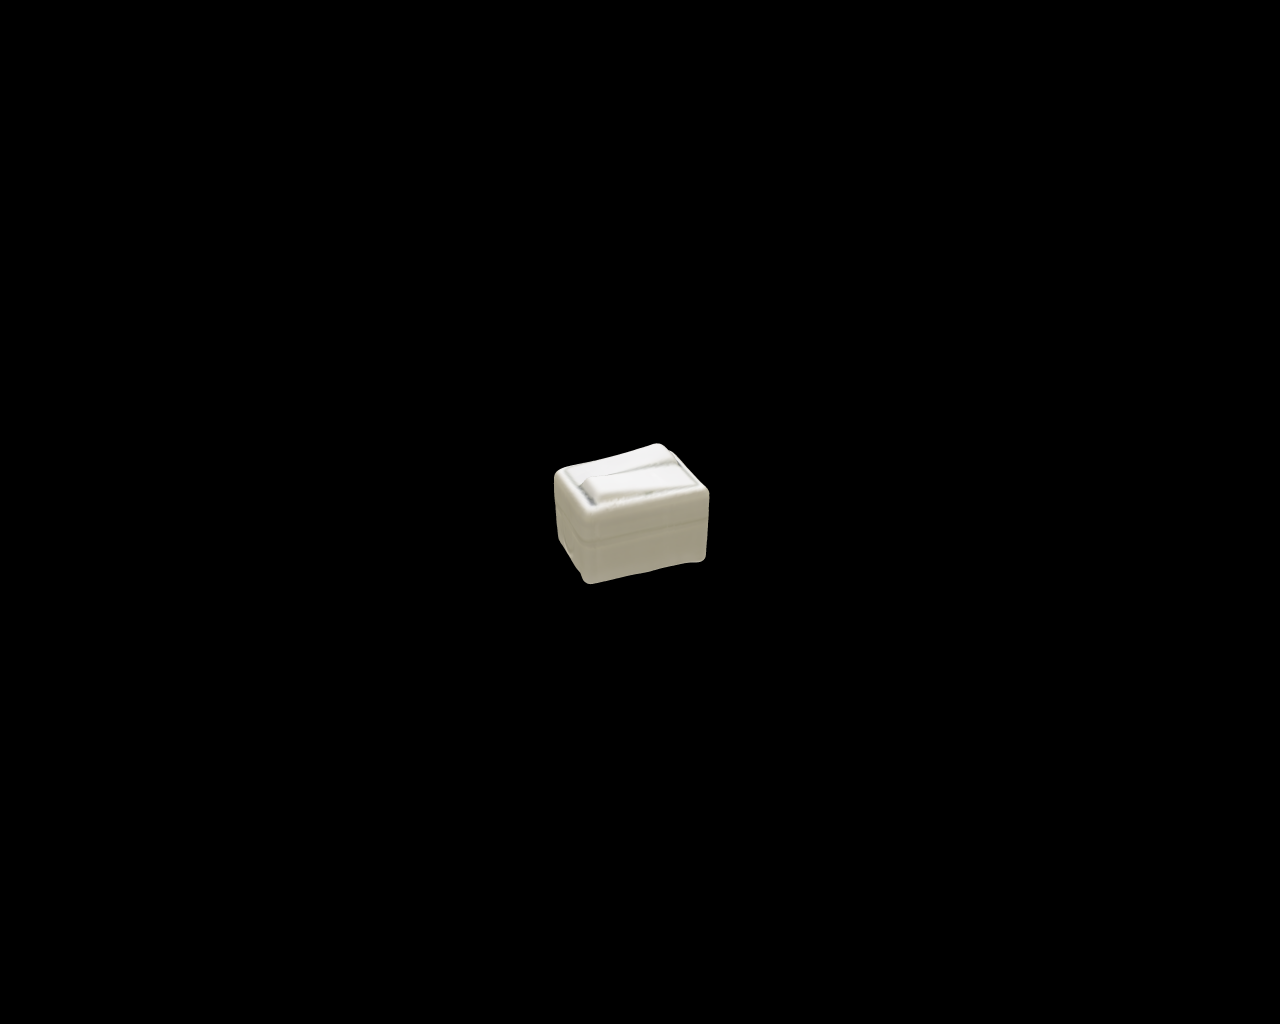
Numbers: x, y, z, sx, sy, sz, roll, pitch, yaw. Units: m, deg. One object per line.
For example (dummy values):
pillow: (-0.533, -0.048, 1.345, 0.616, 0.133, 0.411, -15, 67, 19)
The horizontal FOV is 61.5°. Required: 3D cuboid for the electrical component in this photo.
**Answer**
electrical component: (0.001, -0.003, 0.650, 0.096, 0.061, 0.062, -11, 32, -18)
